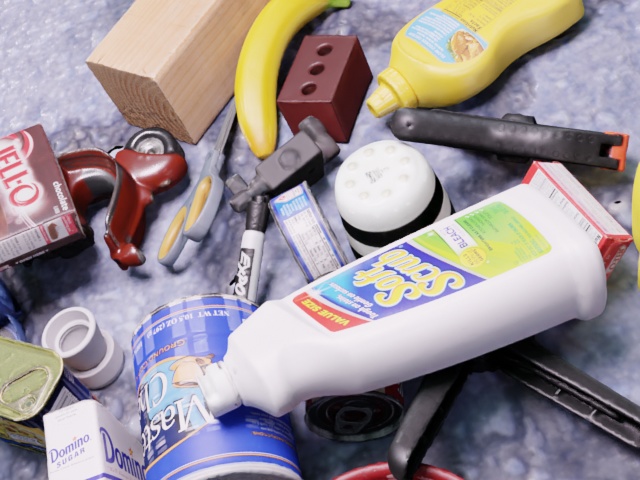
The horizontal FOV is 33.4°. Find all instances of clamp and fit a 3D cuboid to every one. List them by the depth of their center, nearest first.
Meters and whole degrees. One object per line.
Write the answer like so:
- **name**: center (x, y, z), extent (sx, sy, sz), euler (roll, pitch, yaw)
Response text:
- **clamp**: center (0.098, 0.074, 0.706), extent (0.164, 0.036, 0.210), euler (-10, 39, -13)
- **clamp**: center (0.143, -0.079, 0.809), extent (0.171, 0.039, 0.120), euler (11, 15, 8)

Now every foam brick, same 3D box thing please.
- **foam brick**: center (0.005, -0.129, 0.911), extent (0.053, 0.051, 0.078), euler (5, 58, 25)

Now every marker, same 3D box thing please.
- **marker**: center (-0.054, 0.026, 0.811), extent (0.020, 0.020, 0.121), euler (5, 81, 25)

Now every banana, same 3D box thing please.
- **banana**: center (-0.037, -0.163, 0.953), extent (0.069, 0.037, 0.197), euler (22, 65, 7)

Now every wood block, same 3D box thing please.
- **wood block**: center (-0.106, -0.201, 0.985), extent (0.091, 0.090, 0.206), euler (20, 65, 33)

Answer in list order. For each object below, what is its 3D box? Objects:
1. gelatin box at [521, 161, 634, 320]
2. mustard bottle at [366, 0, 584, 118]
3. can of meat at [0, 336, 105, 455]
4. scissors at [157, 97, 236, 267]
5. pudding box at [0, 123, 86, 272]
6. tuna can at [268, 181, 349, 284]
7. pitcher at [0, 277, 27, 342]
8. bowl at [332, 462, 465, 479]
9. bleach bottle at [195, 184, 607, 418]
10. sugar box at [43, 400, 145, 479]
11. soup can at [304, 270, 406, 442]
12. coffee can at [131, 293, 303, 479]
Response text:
- **gelatin box**: center (0.165, 0.000, 0.739), extent (0.030, 0.073, 0.089), euler (0, 39, -34)
- **mustard bottle**: center (0.118, -0.164, 0.887), extent (0.191, 0.058, 0.096), euler (-37, 49, -7)
- **can of meat**: center (-0.218, 0.119, 0.795), extent (0.102, 0.084, 0.057), euler (10, 59, 27)
- **scissors**: center (-0.102, -0.049, 0.910), extent (0.096, 0.016, 0.201), euler (-50, 19, 25)
- **pudding box**: center (-0.245, -0.033, 0.848), extent (0.090, 0.039, 0.113), euler (-24, 54, -9)
- **tuna can**: center (-0.005, 0.001, 0.796), extent (0.034, 0.086, 0.086), euler (-28, 50, 2)
- **pitcher**: center (-0.365, 0.094, 0.856), extent (0.242, 0.145, 0.149), euler (-42, 39, -7)
- **bowl**: center (0.046, 0.217, 0.635), extent (0.162, 0.055, 0.162), euler (-11, 52, 14)
- **bleach bottle**: center (0.045, 0.051, 0.668), extent (0.250, 0.068, 0.103), euler (-24, 39, -10)
- **sugar box**: center (-0.135, 0.200, 0.697), extent (0.048, 0.093, 0.176), euler (-20, 51, 6)
- **soup can**: center (0.022, 0.079, 0.739), extent (0.068, 0.068, 0.102), euler (-12, 51, 13)
- **coffee can**: center (-0.071, 0.122, 0.722), extent (0.103, 0.102, 0.140), euler (-20, 50, 7)
